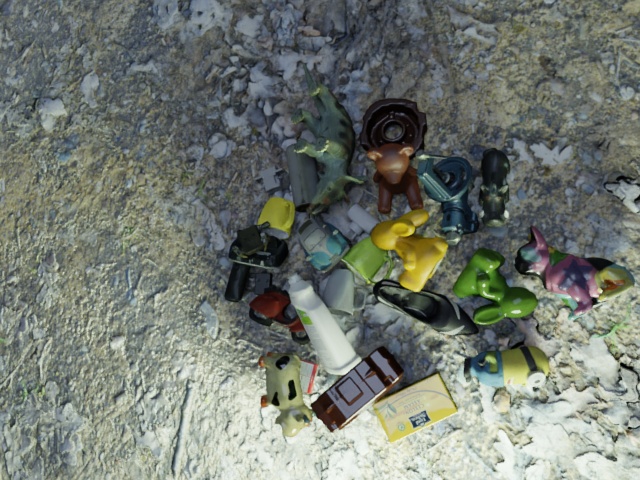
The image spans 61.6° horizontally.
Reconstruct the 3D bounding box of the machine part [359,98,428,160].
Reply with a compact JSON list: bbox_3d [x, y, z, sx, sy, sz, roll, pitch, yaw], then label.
[{"bbox_3d":[0.188,-0.273,1.366,0.180,0.056,0.179,-3,78,15],"label":"machine part"}]

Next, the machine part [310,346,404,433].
[{"bbox_3d":[0.089,0.331,1.199,0.201,0.201,0.087,-41,77,4],"label":"machine part"}]

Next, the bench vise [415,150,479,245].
[{"bbox_3d":[0.282,-0.112,1.228,0.129,0.240,0.223,3,65,44],"label":"bench vise"}]

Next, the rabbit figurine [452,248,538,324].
[{"bbox_3d":[0.393,0.118,1.201,0.170,0.121,0.159,36,97,21],"label":"rabbit figurine"}]

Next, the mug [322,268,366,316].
[{"bbox_3d":[0.059,0.126,1.310,0.110,0.080,0.107,1,71,23],"label":"mug"}]

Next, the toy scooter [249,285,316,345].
[{"bbox_3d":[-0.081,0.166,1.340,0.184,0.075,0.135,24,89,11],"label":"toy scooter"}]

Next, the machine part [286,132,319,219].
[{"bbox_3d":[-0.041,-0.162,1.394,0.079,0.079,0.243,-13,77,12],"label":"machine part"}]

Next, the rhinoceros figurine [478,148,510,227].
[{"bbox_3d":[0.409,-0.119,1.249,0.073,0.112,0.190,4,73,13],"label":"rhinoceros figurine"}]

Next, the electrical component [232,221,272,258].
[{"bbox_3d":[-0.165,0.003,1.316,0.102,0.045,0.078,-18,77,11],"label":"electrical component"}]

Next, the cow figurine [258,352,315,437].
[{"bbox_3d":[-0.074,0.364,1.270,0.127,0.085,0.194,-6,85,21],"label":"cow figurine"}]

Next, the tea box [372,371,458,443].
[{"bbox_3d":[0.216,0.378,1.224,0.170,0.068,0.098,-29,76,7],"label":"tea box"}]

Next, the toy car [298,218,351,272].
[{"bbox_3d":[-0.003,-0.004,1.313,0.109,0.102,0.162,-42,33,6],"label":"toy car"}]

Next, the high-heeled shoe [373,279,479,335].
[{"bbox_3d":[0.241,0.153,1.222,0.249,0.145,0.086,20,86,19],"label":"high-heeled shoe"}]

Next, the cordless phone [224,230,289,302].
[{"bbox_3d":[-0.170,0.075,1.369,0.147,0.088,0.184,11,79,16],"label":"cordless phone"}]

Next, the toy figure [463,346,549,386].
[{"bbox_3d":[0.411,0.279,1.188,0.180,0.082,0.089,-2,81,17],"label":"toy figure"}]

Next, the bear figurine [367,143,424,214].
[{"bbox_3d":[0.180,-0.146,1.270,0.120,0.195,0.132,-6,79,11],"label":"bear figurine"}]

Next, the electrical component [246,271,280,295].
[{"bbox_3d":[-0.147,0.112,1.397,0.094,0.021,0.063,1,79,16],"label":"electrical component"}]

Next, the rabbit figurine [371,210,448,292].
[{"bbox_3d":[0.193,0.011,1.219,0.173,0.162,0.122,33,47,23],"label":"rabbit figurine"}]

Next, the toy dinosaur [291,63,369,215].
[{"bbox_3d":[0.032,-0.264,1.367,0.131,0.192,0.405,-20,57,36],"label":"toy dinosaur"}]

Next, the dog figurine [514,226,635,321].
[{"bbox_3d":[0.546,0.055,1.183,0.191,0.108,0.219,-32,71,8],"label":"dog figurine"}]
